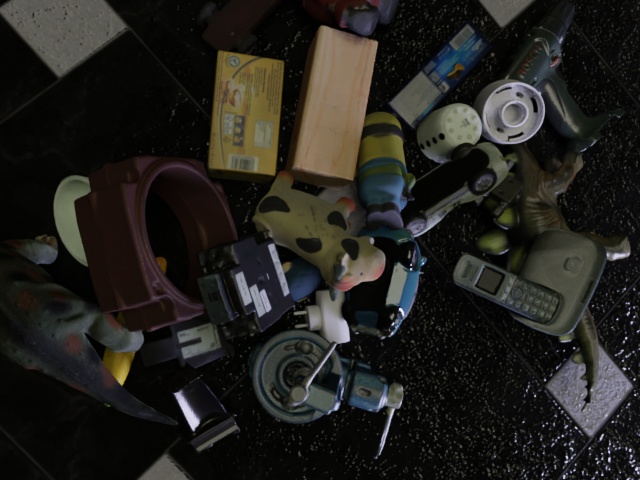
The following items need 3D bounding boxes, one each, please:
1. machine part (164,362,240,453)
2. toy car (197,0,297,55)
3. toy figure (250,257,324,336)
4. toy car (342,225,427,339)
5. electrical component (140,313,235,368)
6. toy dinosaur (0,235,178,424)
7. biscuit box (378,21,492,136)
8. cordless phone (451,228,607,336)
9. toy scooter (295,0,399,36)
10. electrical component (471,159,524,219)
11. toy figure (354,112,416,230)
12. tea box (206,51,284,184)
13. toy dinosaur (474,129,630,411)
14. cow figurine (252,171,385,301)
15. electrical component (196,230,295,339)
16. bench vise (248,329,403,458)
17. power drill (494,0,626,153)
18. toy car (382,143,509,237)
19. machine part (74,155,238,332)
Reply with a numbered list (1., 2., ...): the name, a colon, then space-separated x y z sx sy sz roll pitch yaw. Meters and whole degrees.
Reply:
1. machine part: -0.162 0.228 0.723 0.084 0.039 0.138 -21 120 -9
2. toy car: -0.096 -0.348 0.793 0.089 0.053 0.202 37 74 -6
3. toy figure: -0.064 0.078 0.768 0.154 0.058 0.064 -31 92 -10
4. toy car: 0.100 0.064 0.782 0.103 0.109 0.161 24 72 -50
5. electrical component: -0.183 0.141 0.740 0.119 0.048 0.074 -19 90 -13
6. toy dinosaur: -0.339 0.078 0.607 0.405 0.192 0.131 30 91 19
7. biscuit box: 0.180 -0.251 0.846 0.059 0.063 0.202 45 77 -6
8. cordless phone: 0.289 0.038 0.761 0.184 0.089 0.146 25 91 1
9. toy scooter: 0.037 -0.355 0.793 0.135 0.075 0.184 21 39 11
10. electrical component: 0.274 -0.079 0.811 0.063 0.021 0.094 37 76 22
11. toy figure: 0.092 -0.103 0.777 0.082 0.089 0.180 10 55 -11
12. tea box: -0.108 -0.173 0.770 0.098 0.068 0.169 7 84 -13
13. toy dinosaur: 0.367 0.023 0.853 0.199 0.105 0.471 -23 82 -6
14. cow figurine: -0.002 -0.002 0.731 0.195 0.085 0.127 26 54 10
15. electrical component: -0.094 0.054 0.664 0.058 0.134 0.114 -18 92 24
16. bench vise: 0.004 0.189 0.693 0.224 0.240 0.129 26 84 6
17. power drill: 0.403 -0.259 0.890 0.232 0.086 0.207 -46 100 -10
18. toy car: 0.180 -0.072 0.802 0.202 0.056 0.074 -33 54 13
19. machine part: -0.187 0.000 0.669 0.087 0.201 0.201 -14 90 23
